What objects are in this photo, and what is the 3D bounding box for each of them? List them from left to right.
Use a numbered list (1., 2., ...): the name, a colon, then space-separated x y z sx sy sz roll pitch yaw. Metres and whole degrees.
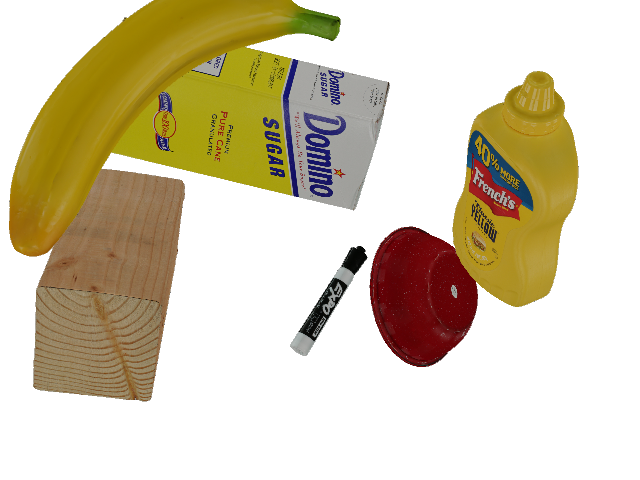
1. wood block: -0.165 0.028 0.859 0.090 0.091 0.206 7 27 -6
2. banana: -0.081 -0.074 0.505 0.070 0.197 0.037 39 -23 24
3. sugar box: -0.050 -0.080 0.703 0.176 0.048 0.093 15 -37 0
4. marker: 0.010 0.056 1.023 0.020 0.121 0.020 29 -18 10
5. bowl: 0.128 0.060 1.201 0.055 0.162 0.161 -11 -8 43
6. mustard bottle: 0.144 -0.044 0.778 0.058 0.096 0.192 -20 -38 -18
